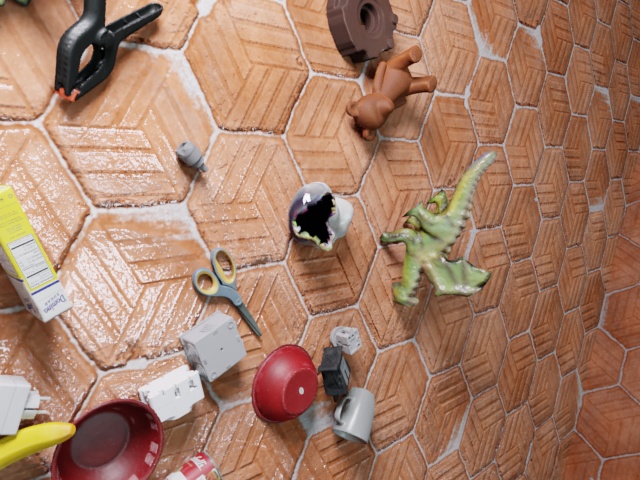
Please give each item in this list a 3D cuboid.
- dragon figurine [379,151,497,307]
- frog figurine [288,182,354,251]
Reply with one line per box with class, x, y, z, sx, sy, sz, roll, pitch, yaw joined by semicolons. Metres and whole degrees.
dragon figurine;0.295;0.011;1.176;0.122;0.404;0.245;-5;58;-57
frog figurine;0.003;-0.053;1.049;0.161;0.122;0.136;-49;123;-73
